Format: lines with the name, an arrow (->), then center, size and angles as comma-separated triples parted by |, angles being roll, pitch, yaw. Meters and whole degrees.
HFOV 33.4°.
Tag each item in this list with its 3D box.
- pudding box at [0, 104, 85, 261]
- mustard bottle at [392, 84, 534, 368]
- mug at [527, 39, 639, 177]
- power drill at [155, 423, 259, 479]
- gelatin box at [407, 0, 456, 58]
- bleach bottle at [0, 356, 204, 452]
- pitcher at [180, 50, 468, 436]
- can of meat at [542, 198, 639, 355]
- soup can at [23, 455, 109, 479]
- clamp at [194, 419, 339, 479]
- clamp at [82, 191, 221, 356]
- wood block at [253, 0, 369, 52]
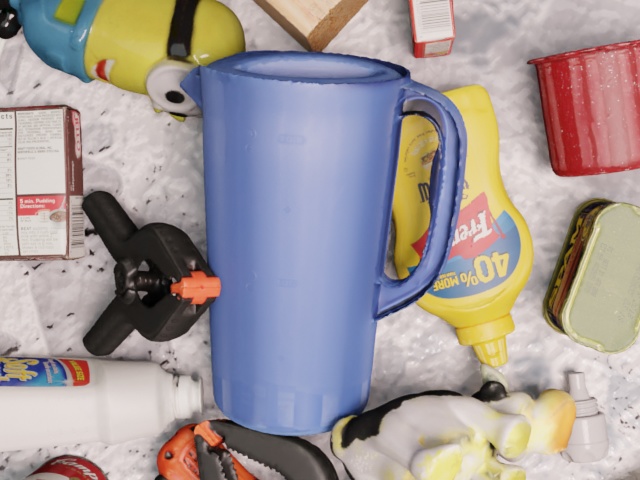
pudding box -> -0.222, -0.041, 0.781 | 0.090, 0.039, 0.113 | -1, 90, 6
mustard bottle -> 0.095, -0.004, 0.742 | 0.096, 0.058, 0.191 | -16, 91, 7
mug -> 0.203, -0.090, 0.713 | 0.117, 0.093, 0.081 | -9, 96, 9
power drill -> -0.087, 0.249, 0.734 | 0.184, 0.057, 0.187 | 46, 63, 1
gelatin box -> 0.074, -0.174, 0.730 | 0.030, 0.073, 0.089 | -6, 91, 4
bleach bottle -> -0.209, 0.115, 0.765 | 0.251, 0.102, 0.068 | -3, 101, -1
pitcher -> -0.005, 0.001, 0.697 | 0.144, 0.149, 0.243 | -7, 110, -28
can of meat -> 0.194, 0.024, 0.721 | 0.057, 0.084, 0.102 | 19, 94, 4
soup can -> -0.192, 0.197, 0.754 | 0.068, 0.102, 0.068 | 0, 92, 5
clamp -> -0.014, 0.206, 0.701 | 0.210, 0.036, 0.164 | 40, 93, 15
clamp -> -0.124, 0.037, 0.731 | 0.039, 0.172, 0.120 | -8, 105, -32
wood block -> -0.051, -0.232, 0.731 | 0.206, 0.091, 0.090 | 43, 94, 3
